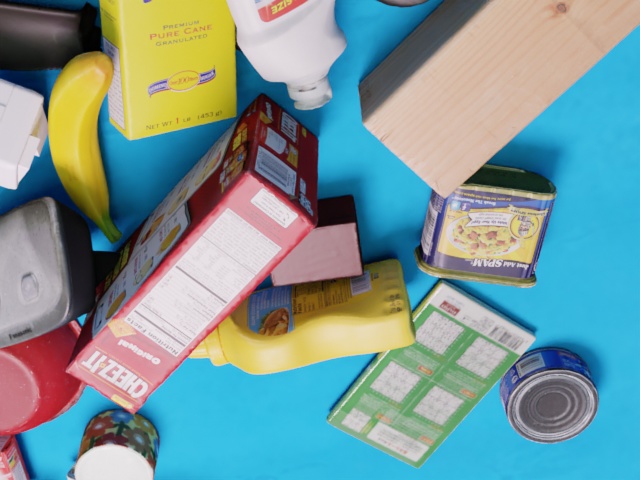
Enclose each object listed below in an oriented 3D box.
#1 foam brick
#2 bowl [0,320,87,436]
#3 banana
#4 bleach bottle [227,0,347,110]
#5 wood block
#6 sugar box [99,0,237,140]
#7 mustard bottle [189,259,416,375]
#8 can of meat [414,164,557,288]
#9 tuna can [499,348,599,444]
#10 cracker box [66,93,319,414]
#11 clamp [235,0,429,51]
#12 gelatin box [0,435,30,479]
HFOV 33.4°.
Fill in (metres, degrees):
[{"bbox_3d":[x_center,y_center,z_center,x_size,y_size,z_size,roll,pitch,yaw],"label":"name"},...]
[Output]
[{"bbox_3d":[-0.006,0.001,0.878,0.078,0.053,0.051,-7,118,3],"label":"foam brick"},{"bbox_3d":[-0.285,0.116,0.933,0.162,0.055,0.162,0,118,-1],"label":"bowl"},{"bbox_3d":[-0.177,-0.080,0.809,0.070,0.037,0.198,29,145,16],"label":"banana"},{"bbox_3d":[-0.025,-0.210,0.721,0.102,0.068,0.251,-21,120,-11],"label":"bleach bottle"},{"bbox_3d":[0.133,-0.141,0.785,0.090,0.090,0.206,41,110,-19],"label":"wood block"},{"bbox_3d":[-0.109,-0.167,0.768,0.093,0.048,0.176,-17,128,-27],"label":"sugar box"},{"bbox_3d":[-0.019,0.070,0.890,0.191,0.096,0.058,-13,119,5],"label":"mustard bottle"},{"bbox_3d":[0.135,-0.014,0.872,0.102,0.057,0.084,7,116,-6],"label":"can of meat"},{"bbox_3d":[0.208,0.142,0.969,0.086,0.034,0.086,0,118,-1],"label":"tuna can"},{"bbox_3d":[-0.092,0.007,0.817,0.072,0.164,0.214,38,111,-17],"label":"cracker box"},{"bbox_3d":[0.027,-0.224,0.768,0.210,0.036,0.164,-5,119,5],"label":"clamp"},{"bbox_3d":[-0.319,0.215,0.990,0.089,0.030,0.073,-1,120,13],"label":"gelatin box"}]
